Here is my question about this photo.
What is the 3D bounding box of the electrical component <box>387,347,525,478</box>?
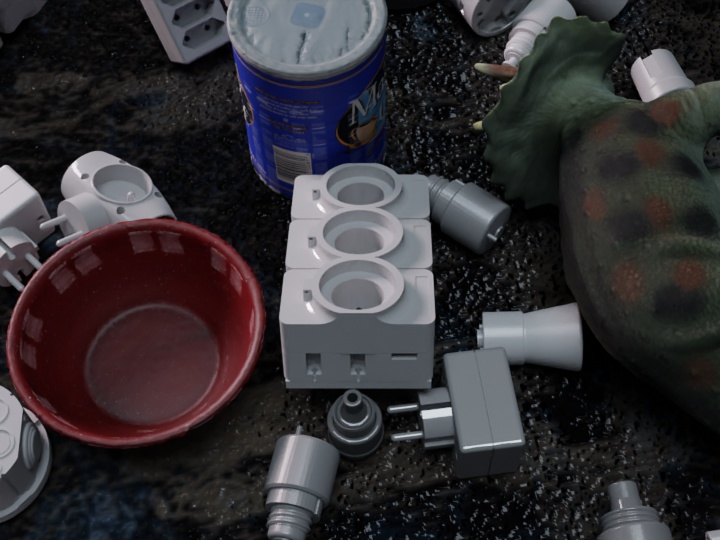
[{"bbox_3d":[0.056,0.090,0.662,0.077,0.047,0.065,-7,59,-3],"label":"electrical component"}]

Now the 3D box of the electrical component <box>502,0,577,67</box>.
[{"bbox_3d":[0.134,-0.179,0.827,0.040,0.040,0.078,31,64,18],"label":"electrical component"}]

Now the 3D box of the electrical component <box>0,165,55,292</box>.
[{"bbox_3d":[-0.245,-0.014,0.733,0.076,0.047,0.083,39,67,22],"label":"electrical component"}]

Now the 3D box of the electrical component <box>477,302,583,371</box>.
[{"bbox_3d":[0.109,0.044,0.693,0.065,0.044,0.044,-2,59,6],"label":"electrical component"}]

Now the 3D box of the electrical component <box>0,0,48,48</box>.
[{"bbox_3d":[-0.328,-0.211,0.847,0.105,0.060,0.186,19,61,13],"label":"electrical component"}]

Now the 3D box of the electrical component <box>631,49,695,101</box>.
[{"bbox_3d":[0.226,-0.136,0.800,0.040,0.040,0.046,-10,53,-5],"label":"electrical component"}]

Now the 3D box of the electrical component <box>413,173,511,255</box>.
[{"bbox_3d":[0.068,-0.043,0.747,0.078,0.040,0.040,34,65,20],"label":"electrical component"}]

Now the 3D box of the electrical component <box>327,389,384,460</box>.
[{"bbox_3d":[-0.003,0.091,0.655,0.035,0.061,0.035,-1,58,2],"label":"electrical component"}]

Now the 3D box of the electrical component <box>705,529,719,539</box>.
[{"bbox_3d":[0.233,0.154,0.627,0.061,0.035,0.035,-8,59,-1],"label":"electrical component"}]

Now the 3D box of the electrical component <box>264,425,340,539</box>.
[{"bbox_3d":[-0.038,0.135,0.641,0.040,0.040,0.078,10,59,7],"label":"electrical component"}]

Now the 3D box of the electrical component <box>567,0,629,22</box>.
[{"bbox_3d":[0.165,-0.236,0.849,0.044,0.077,0.079,-54,25,8],"label":"electrical component"}]

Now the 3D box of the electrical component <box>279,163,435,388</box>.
[{"bbox_3d":[0.000,0.000,0.683,0.089,0.061,0.150,0,40,1],"label":"electrical component"}]

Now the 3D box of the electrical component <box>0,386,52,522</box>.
[{"bbox_3d":[-0.233,0.111,0.654,0.080,0.051,0.080,-1,59,1],"label":"electrical component"}]

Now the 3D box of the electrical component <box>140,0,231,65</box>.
[{"bbox_3d":[-0.146,-0.209,0.839,0.047,0.083,0.076,-33,25,-17],"label":"electrical component"}]

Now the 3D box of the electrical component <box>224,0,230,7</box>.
[{"bbox_3d":[-0.074,-0.235,0.860,0.080,0.051,0.080,-1,59,1],"label":"electrical component"}]

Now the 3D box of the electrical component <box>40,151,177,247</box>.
[{"bbox_3d":[-0.180,-0.037,0.739,0.077,0.044,0.079,41,46,23],"label":"electrical component"}]

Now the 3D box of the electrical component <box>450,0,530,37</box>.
[{"bbox_3d":[0.099,-0.220,0.845,0.055,0.055,0.047,-26,58,-14],"label":"electrical component"}]

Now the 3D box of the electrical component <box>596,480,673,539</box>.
[{"bbox_3d":[0.158,0.154,0.623,0.043,0.043,0.062,-5,57,-2],"label":"electrical component"}]
